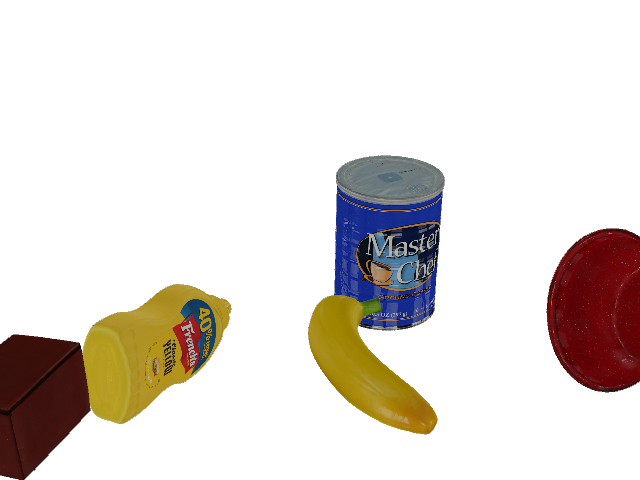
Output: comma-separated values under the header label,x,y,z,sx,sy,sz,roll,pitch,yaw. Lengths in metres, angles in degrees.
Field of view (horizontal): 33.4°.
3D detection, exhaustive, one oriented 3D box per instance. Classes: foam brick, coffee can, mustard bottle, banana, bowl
label,x,y,z,sx,sy,sz,roll,pitch,yaw
foam brick,-0.188,0.101,0.665,0.053,0.051,0.078,6,29,21
coffee can,0.065,0.001,1.036,0.103,0.140,0.103,1,27,-1
mustard bottle,-0.146,0.095,1.023,0.058,0.096,0.191,10,21,27
banana,0.029,0.082,0.780,0.069,0.037,0.198,-6,24,-7
bowl,0.297,0.069,1.025,0.161,0.162,0.055,0,0,-27
